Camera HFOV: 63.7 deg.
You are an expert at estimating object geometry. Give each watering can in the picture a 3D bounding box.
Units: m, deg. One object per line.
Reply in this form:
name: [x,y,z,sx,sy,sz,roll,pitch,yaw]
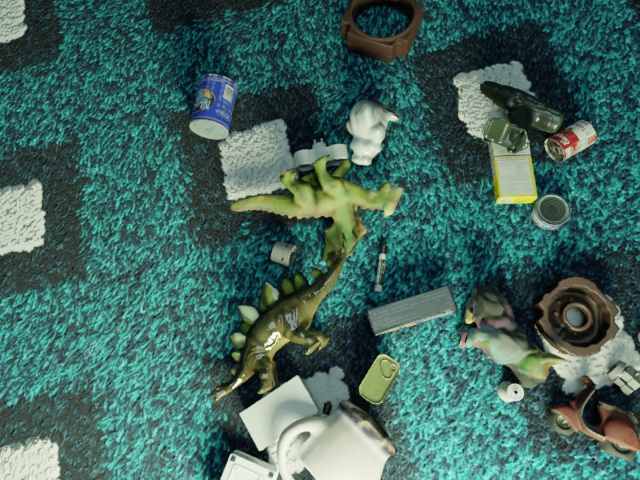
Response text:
watering can: [0.070,0.494,1.081,0.347,0.103,0.226,45,76,-1]

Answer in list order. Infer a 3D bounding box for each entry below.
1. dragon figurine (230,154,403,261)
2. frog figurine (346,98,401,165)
dragon figurine: [0.004,-0.064,1.265,0.409,0.121,0.244,-24,81,6]
frog figurine: [0.114,-0.276,1.312,0.160,0.121,0.139,-54,44,-2]
